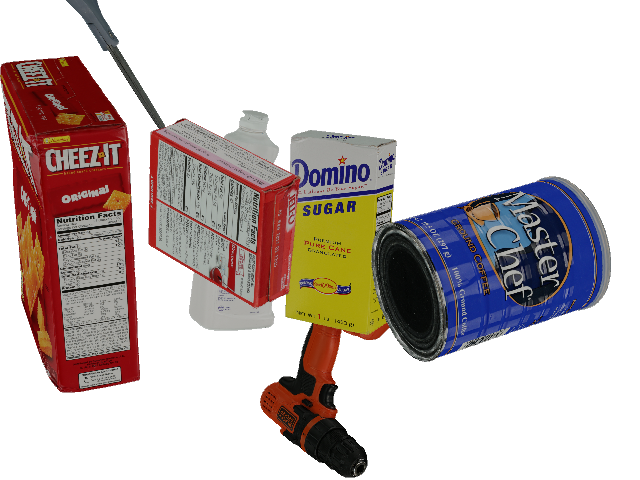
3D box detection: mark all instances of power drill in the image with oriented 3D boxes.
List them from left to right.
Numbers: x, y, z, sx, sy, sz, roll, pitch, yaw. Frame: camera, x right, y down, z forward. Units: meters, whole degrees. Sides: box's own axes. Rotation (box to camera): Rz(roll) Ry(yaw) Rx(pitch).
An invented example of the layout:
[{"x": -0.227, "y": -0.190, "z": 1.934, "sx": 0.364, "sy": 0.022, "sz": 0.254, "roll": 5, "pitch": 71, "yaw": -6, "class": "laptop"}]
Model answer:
[{"x": 0.015, "y": 0.161, "z": 1.248, "sx": 0.057, "sy": 0.188, "sz": 0.185, "roll": 15, "pitch": 10, "yaw": -43, "class": "power drill"}]

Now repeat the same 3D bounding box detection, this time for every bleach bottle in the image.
[{"x": -0.087, "y": -0.023, "z": 1.227, "sx": 0.102, "sy": 0.251, "sz": 0.068, "roll": -1, "pitch": 20, "yaw": -33, "class": "bleach bottle"}]

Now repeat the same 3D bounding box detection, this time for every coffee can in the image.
[{"x": 0.122, "y": 0.019, "z": 0.775, "sx": 0.140, "sy": 0.103, "sz": 0.103, "roll": -16, "pitch": 6, "yaw": -21, "class": "coffee can"}]

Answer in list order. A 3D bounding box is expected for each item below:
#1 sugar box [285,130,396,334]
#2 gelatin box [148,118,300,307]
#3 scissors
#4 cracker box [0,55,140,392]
[{"x": 0.017, "y": -0.009, "z": 0.984, "sx": 0.093, "sy": 0.176, "sz": 0.048, "roll": 9, "pitch": 18, "yaw": 28, "class": "sugar box"}, {"x": -0.053, "y": -0.015, "z": 0.577, "sx": 0.089, "sy": 0.073, "sz": 0.030, "roll": 28, "pitch": 38, "yaw": 31, "class": "gelatin box"}, {"x": -0.191, "y": -0.190, "z": 0.936, "sx": 0.016, "sy": 0.201, "sz": 0.096, "roll": -28, "pitch": 28, "yaw": 12, "class": "scissors"}, {"x": -0.196, "y": -0.015, "z": 0.826, "sx": 0.072, "sy": 0.214, "sz": 0.164, "roll": -10, "pitch": 29, "yaw": -21, "class": "cracker box"}]
